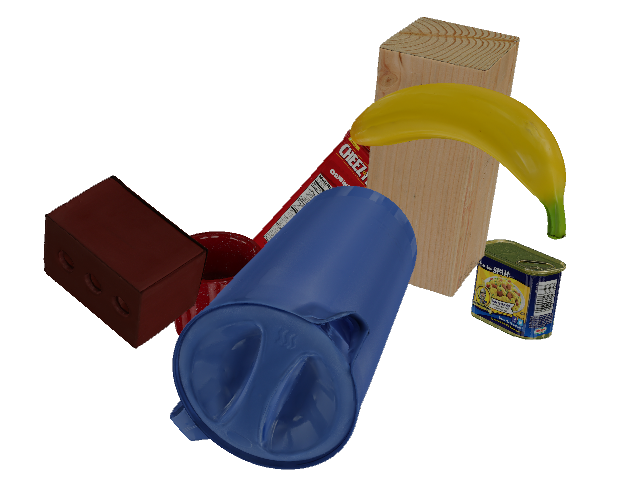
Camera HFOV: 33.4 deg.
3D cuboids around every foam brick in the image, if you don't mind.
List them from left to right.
[{"bbox_3d":[-0.112,0.012,0.609,0.078,0.053,0.051,36,49,18],"label":"foam brick"}]

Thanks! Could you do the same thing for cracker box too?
[{"bbox_3d":[0.030,-0.056,1.258,0.214,0.072,0.163,-47,-9,35],"label":"cracker box"}]

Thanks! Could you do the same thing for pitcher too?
[{"bbox_3d":[-0.012,0.056,0.814,0.149,0.145,0.242,11,28,14],"label":"pitcher"}]

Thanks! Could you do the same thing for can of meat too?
[{"bbox_3d":[0.217,0.055,1.184,0.057,0.084,0.102,-9,22,-36],"label":"can of meat"}]

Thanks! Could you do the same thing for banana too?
[{"bbox_3d":[0.090,-0.068,0.693,0.037,0.070,0.198,19,9,-43],"label":"banana"}]

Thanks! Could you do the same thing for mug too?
[{"bbox_3d":[-0.093,0.054,1.004,0.093,0.081,0.117,-18,35,-29],"label":"mug"}]

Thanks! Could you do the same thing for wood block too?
[{"bbox_3d":[0.098,-0.070,0.900,0.091,0.206,0.090,17,33,22],"label":"wood block"}]
